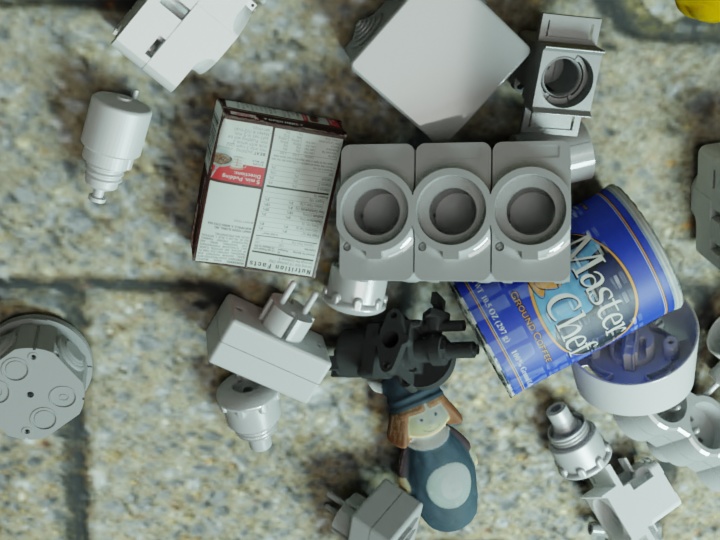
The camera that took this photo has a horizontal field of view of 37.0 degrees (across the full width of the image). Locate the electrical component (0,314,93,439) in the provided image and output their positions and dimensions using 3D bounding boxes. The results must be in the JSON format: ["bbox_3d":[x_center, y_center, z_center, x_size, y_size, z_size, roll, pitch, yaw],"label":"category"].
[{"bbox_3d":[-0.233,0.076,0.768,0.080,0.051,0.080,-4,115,-9],"label":"electrical component"}]

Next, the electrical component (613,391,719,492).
[{"bbox_3d":[0.262,0.137,0.888,0.138,0.052,0.074,32,147,-13],"label":"electrical component"}]

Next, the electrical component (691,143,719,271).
[{"bbox_3d":[0.334,-0.056,0.810,0.150,0.061,0.089,-10,115,-6],"label":"electrical component"}]

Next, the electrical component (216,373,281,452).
[{"bbox_3d":[-0.081,0.110,0.817,0.048,0.048,0.062,-12,123,-5],"label":"electrical component"}]

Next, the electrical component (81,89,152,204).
[{"bbox_3d":[-0.166,-0.082,0.715,0.040,0.040,0.078,14,111,-16],"label":"electrical component"}]

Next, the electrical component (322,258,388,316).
[{"bbox_3d":[0.000,0.000,0.783,0.048,0.048,0.062,7,103,-14],"label":"electrical component"}]

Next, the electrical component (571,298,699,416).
[{"bbox_3d":[0.208,0.062,0.822,0.099,0.099,0.064,-15,122,-4],"label":"electrical component"}]

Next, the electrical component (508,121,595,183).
[{"bbox_3d":[0.122,-0.077,0.770,0.081,0.043,0.043,-13,116,-4],"label":"electrical component"}]

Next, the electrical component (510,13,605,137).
[{"bbox_3d":[0.132,-0.135,0.734,0.042,0.063,0.081,4,113,-11],"label":"electrical component"}]

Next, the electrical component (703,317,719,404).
[{"bbox_3d":[0.313,0.081,0.878,0.077,0.044,0.079,33,108,-22],"label":"electrical component"}]

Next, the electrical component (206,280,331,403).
[{"bbox_3d":[-0.058,0.042,0.788,0.083,0.047,0.075,26,107,-20],"label":"electrical component"}]

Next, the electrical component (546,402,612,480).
[{"bbox_3d":[0.173,0.136,0.877,0.048,0.048,0.062,-30,109,4],"label":"electrical component"}]

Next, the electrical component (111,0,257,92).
[{"bbox_3d":[-0.107,-0.163,0.683,0.056,0.050,0.089,38,103,-23],"label":"electrical component"}]

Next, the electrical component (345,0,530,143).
[{"bbox_3d":[0.049,-0.147,0.721,0.100,0.048,0.099,38,103,-23],"label":"electrical component"}]

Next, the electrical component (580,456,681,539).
[{"bbox_3d":[0.229,0.193,0.899,0.064,0.042,0.081,-29,86,-17],"label":"electrical component"}]

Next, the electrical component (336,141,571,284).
[{"bbox_3d":[0.064,-0.037,0.717,0.150,0.062,0.089,0,87,12],"label":"electrical component"}]

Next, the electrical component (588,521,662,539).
[{"bbox_3d":[0.228,0.227,0.933,0.061,0.035,0.035,8,112,-11],"label":"electrical component"}]

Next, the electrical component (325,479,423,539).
[{"bbox_3d":[0.002,0.205,0.867,0.076,0.047,0.083,30,139,21],"label":"electrical component"}]
